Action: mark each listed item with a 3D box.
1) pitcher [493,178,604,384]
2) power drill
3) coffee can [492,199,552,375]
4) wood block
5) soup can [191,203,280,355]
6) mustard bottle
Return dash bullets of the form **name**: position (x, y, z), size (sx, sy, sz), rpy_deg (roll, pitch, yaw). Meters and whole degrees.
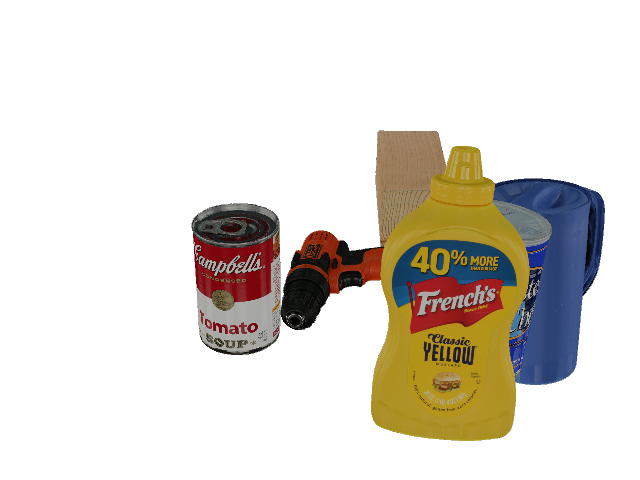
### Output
- **pitcher**: position (0.275, 0.049, 1.331), size (0.149, 0.243, 0.145), rpy_deg (2, 22, 15)
- **power drill**: position (0.054, 0.043, 1.205), size (0.188, 0.057, 0.184), rpy_deg (0, 29, 10)
- **coffee can**: position (0.146, 0.044, 0.973), size (0.103, 0.140, 0.103), rpy_deg (6, 22, -3)
- **wood block**: position (0.125, -0.073, 1.473), size (0.091, 0.090, 0.206), rpy_deg (1, 28, 0)
- **soup can**: position (-0.066, 0.030, 0.844), size (0.068, 0.102, 0.068), rpy_deg (0, 29, 0)
- **mustard bottle**: position (0.087, 0.033, 0.701), size (0.096, 0.192, 0.058), rpy_deg (5, 15, 5)
